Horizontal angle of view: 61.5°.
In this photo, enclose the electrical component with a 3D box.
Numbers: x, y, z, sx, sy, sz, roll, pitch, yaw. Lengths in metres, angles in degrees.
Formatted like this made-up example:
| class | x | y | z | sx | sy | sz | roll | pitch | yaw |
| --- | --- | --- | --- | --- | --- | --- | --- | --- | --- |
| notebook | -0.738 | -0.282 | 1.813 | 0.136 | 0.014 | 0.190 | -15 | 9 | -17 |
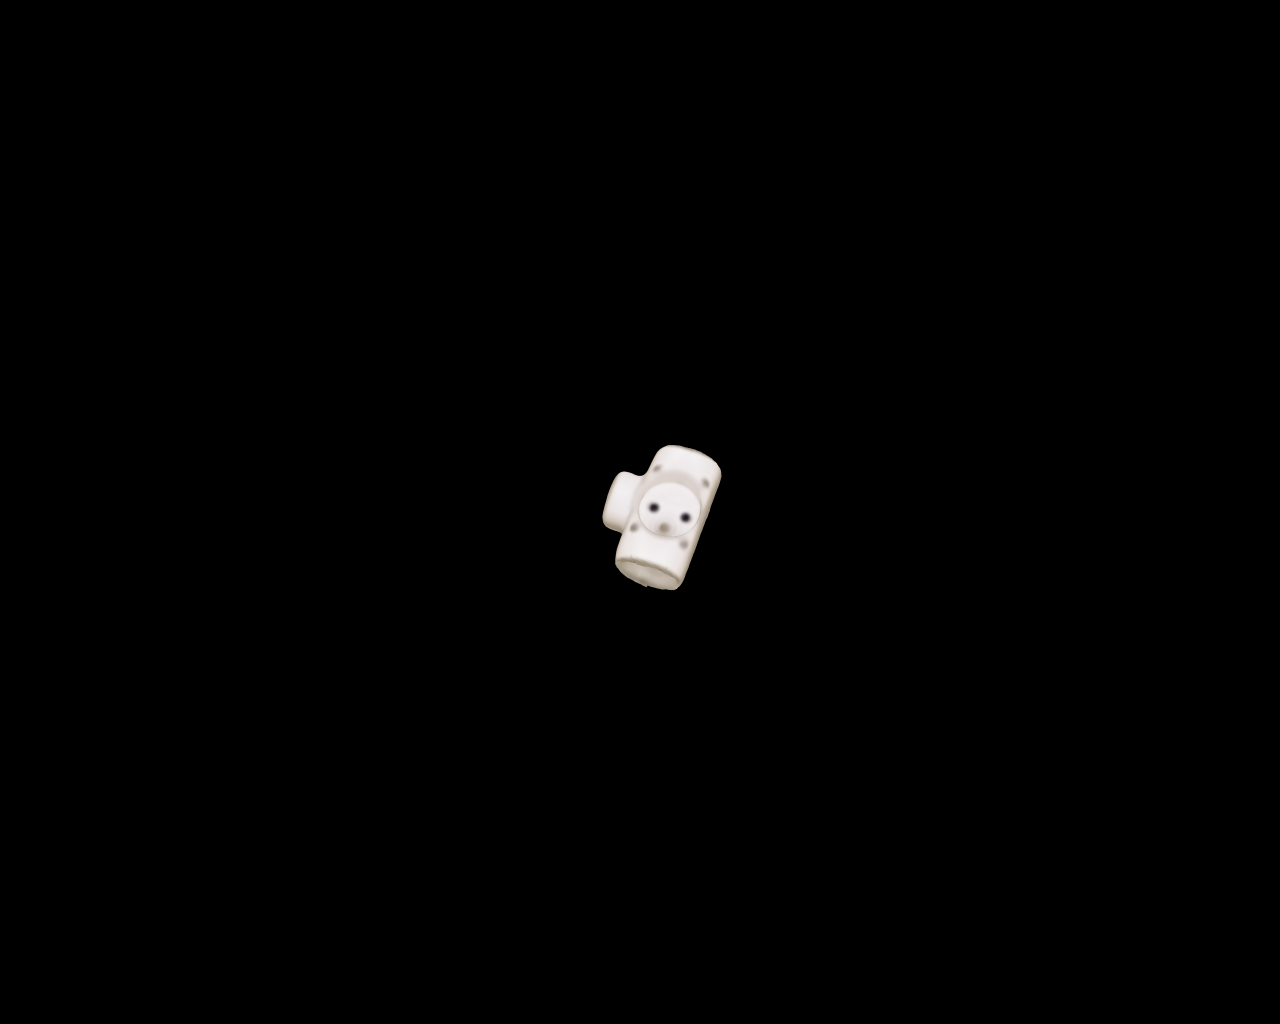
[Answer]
| class | x | y | z | sx | sy | sz | roll | pitch | yaw |
| --- | --- | --- | --- | --- | --- | --- | --- | --- | --- |
| electrical component | 0.001 | -0.003 | 0.650 | 0.079 | 0.077 | 0.044 | 19 | -19 | 7 |
